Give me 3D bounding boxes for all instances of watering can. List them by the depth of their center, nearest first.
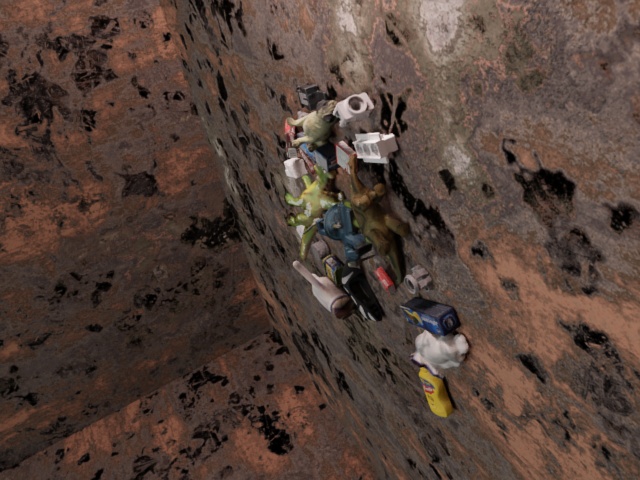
[{"bbox_3d":[0.023,0.208,2.096,0.228,0.104,0.342,42,1,38],"label":"watering can"}]

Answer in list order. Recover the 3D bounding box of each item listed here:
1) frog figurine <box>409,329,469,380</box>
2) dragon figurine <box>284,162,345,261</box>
[{"bbox_3d":[0.349,0.302,1.460,0.138,0.156,0.124,44,31,14],"label":"frog figurine"},{"bbox_3d":[0.005,-0.091,1.801,0.244,0.403,0.124,14,32,39],"label":"dragon figurine"}]
